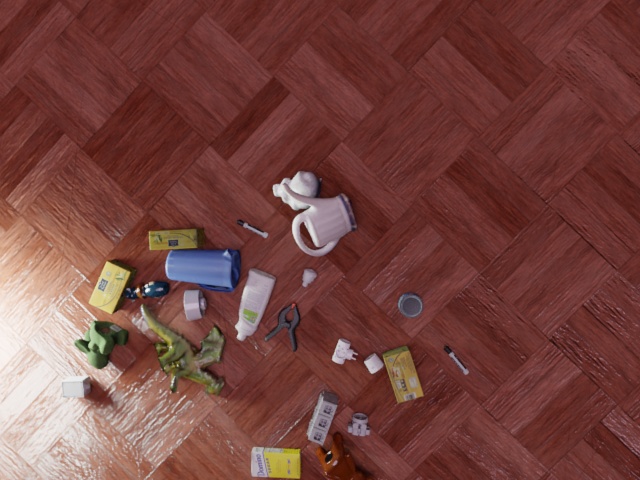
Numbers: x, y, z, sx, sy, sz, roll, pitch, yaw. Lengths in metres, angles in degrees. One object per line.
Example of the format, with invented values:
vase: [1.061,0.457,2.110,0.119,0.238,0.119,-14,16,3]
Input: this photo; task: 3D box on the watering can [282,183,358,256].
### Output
watering can: [0.005,-0.086,1.716,0.225,0.106,0.340,-27,132,-9]

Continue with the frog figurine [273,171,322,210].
frog figurine: [-0.080,-0.174,1.771,0.159,0.125,0.135,11,114,-9]

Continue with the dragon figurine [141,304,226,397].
dragon figurine: [-0.460,0.384,1.837,0.244,0.122,0.409,-20,93,-13]
